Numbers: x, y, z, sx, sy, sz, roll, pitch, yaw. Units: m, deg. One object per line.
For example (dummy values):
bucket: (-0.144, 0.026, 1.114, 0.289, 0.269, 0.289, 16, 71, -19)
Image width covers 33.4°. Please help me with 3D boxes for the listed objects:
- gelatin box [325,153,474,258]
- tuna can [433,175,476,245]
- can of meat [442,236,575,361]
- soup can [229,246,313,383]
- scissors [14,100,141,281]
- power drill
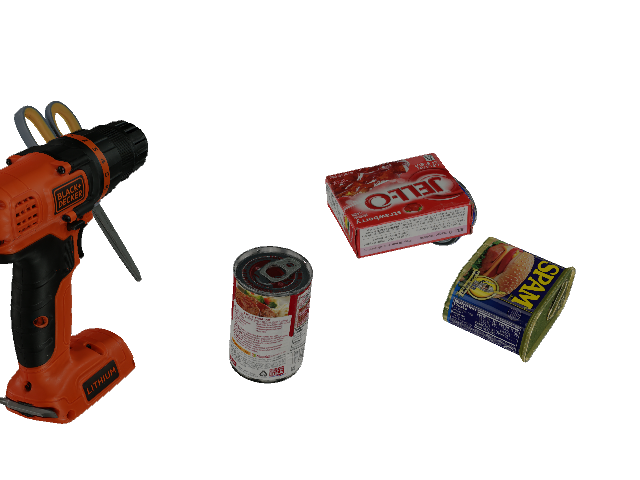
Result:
gelatin box: (0.056, -0.027, 0.767, 0.089, 0.030, 0.073, -13, 36, -11)
tuna can: (0.135, -0.037, 1.226, 0.033, 0.086, 0.086, -41, 24, -32)
can of meat: (0.170, 0.050, 0.962, 0.084, 0.057, 0.101, 24, 44, 23)
soup can: (-0.044, 0.065, 0.929, 0.068, 0.102, 0.068, 4, 35, -3)
scissors: (-0.230, -0.058, 1.065, 0.016, 0.201, 0.096, -25, 27, 23)
power drill: (-0.176, 0.019, 0.756, 0.057, 0.188, 0.184, 8, 24, 24)
